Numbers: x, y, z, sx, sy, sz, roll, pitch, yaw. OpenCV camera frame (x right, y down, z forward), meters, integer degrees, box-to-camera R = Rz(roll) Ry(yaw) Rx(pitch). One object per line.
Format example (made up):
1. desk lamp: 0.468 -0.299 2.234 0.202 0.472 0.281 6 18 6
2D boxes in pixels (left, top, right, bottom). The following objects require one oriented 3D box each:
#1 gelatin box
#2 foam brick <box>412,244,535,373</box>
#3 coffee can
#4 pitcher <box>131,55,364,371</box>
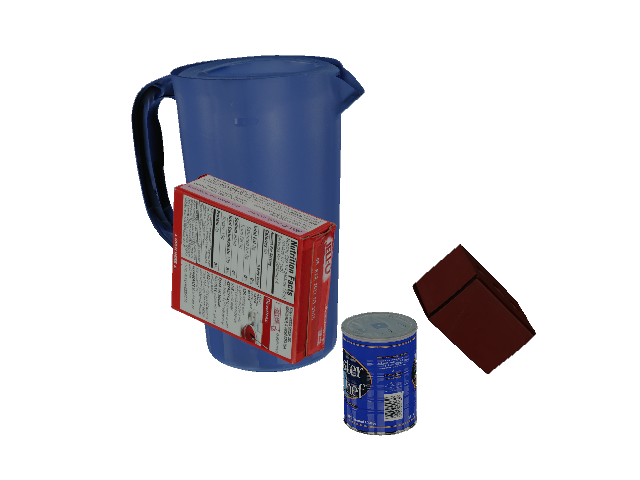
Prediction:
1. gelatin box: -0.036 0.014 0.555 0.089 0.073 0.030 21 30 30
2. foam brick: 0.119 0.054 0.824 0.078 0.051 0.053 43 13 -26
3. coffee can: 0.081 0.180 1.456 0.103 0.140 0.103 -2 16 0
4. pitcher: -0.055 -0.025 0.853 0.144 0.243 0.149 -11 19 -29
